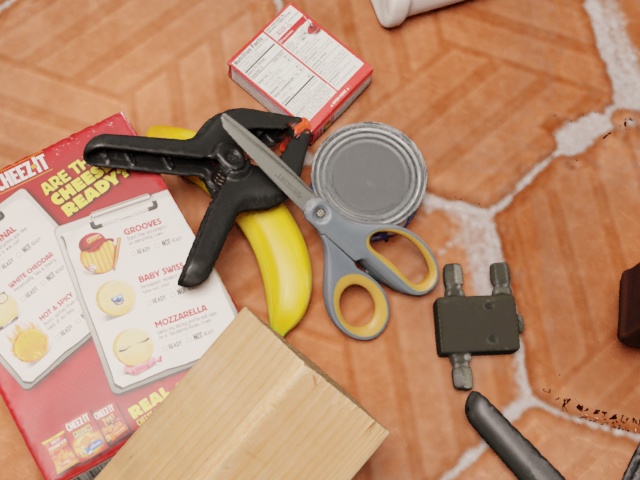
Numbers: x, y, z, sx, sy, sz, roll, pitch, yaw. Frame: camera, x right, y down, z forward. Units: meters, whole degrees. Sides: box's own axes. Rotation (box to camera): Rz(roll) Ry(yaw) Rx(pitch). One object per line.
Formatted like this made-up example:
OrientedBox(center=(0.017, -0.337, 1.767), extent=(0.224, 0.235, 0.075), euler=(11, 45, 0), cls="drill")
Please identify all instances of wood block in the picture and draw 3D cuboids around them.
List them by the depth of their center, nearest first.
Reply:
OrientedBox(center=(-0.069, 0.157, 0.656), extent=(0.206, 0.090, 0.090), euler=(-49, 123, -3), cls="wood block")

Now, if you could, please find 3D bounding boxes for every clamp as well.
OrientedBox(center=(0.183, 0.190, 0.725), extent=(0.164, 0.036, 0.210), euler=(1, 72, -2), cls="clamp")
OrientedBox(center=(-0.065, -0.038, 0.735), extent=(0.171, 0.039, 0.120), euler=(-21, 79, -35), cls="clamp")

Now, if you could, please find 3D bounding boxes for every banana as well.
OrientedBox(center=(-0.057, -0.013, 0.778), extent=(0.069, 0.037, 0.198), euler=(-26, 75, -13), cls="banana")

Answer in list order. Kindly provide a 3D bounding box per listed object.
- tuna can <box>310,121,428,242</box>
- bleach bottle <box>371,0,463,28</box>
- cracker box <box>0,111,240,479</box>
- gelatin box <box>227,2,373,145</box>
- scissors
OrientedBox(center=(0.035, -0.043, 0.794), extent=(0.086, 0.034, 0.086), euler=(1, 72, -3), cls="tuna can")
OrientedBox(center=(0.157, -0.248, 0.854), extent=(0.250, 0.068, 0.102), euler=(-15, 74, -10), cls="bleach bottle")
OrientedBox(center=(-0.156, 0.043, 0.737), extent=(0.164, 0.072, 0.214), euler=(-28, 75, -14), cls="cracker box")
OrientedBox(center=(-0.016, -0.129, 0.822), extent=(0.089, 0.030, 0.073), euler=(40, 76, 10), cls="gelatin box")
OrientedBox(center=(-0.005, 0.001, 0.739), extent=(0.201, 0.016, 0.096), euler=(28, 91, -24), cls="scissors")
